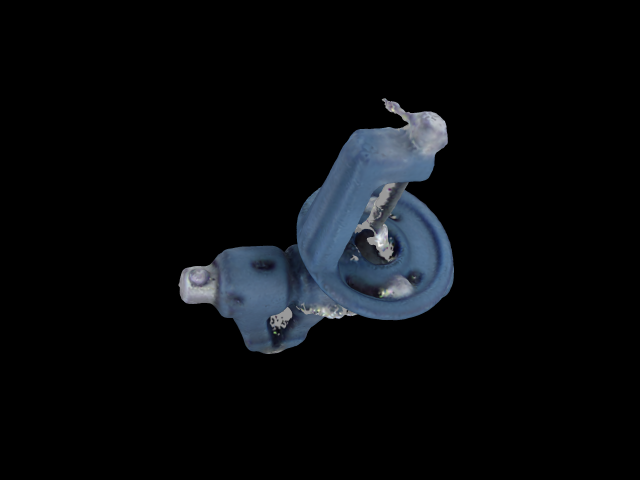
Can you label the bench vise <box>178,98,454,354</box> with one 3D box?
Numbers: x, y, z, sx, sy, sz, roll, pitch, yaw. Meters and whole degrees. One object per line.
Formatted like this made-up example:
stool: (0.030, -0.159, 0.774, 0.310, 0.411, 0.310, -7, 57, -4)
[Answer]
bench vise: (0.010, 0.010, 0.395, 0.208, 0.220, 0.121, -27, 63, -15)
